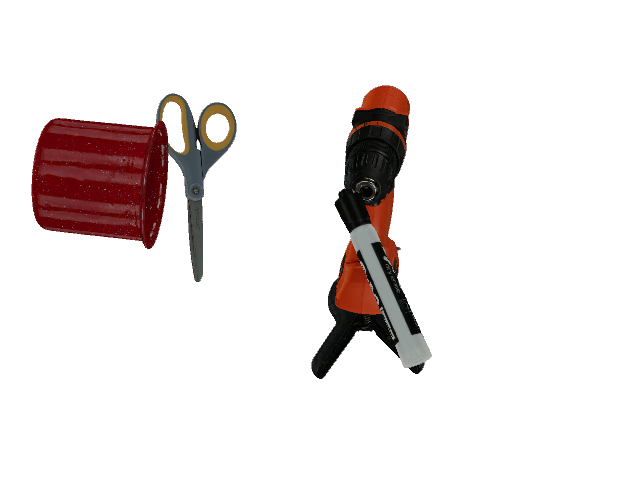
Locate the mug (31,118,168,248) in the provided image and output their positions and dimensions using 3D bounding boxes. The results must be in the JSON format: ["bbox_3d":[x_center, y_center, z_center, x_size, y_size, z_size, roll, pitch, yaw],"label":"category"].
[{"bbox_3d":[-0.157,-0.047,0.780,0.081,0.093,0.117,6,14,1],"label":"mug"}]

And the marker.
[{"bbox_3d":[0.038,0.021,0.670,0.020,0.121,0.020,-20,-17,-7],"label":"marker"}]

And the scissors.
[{"bbox_3d":[-0.119,-0.064,1.142,0.096,0.202,0.016,-16,-4,-22],"label":"scissors"}]

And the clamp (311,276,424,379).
[{"bbox_3d":[0.058,0.088,1.189,0.120,0.171,0.039,7,-43,3],"label":"clamp"}]

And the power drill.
[{"bbox_3d":[0.048,-0.028,0.976,0.057,0.188,0.184,9,32,7],"label":"power drill"}]
